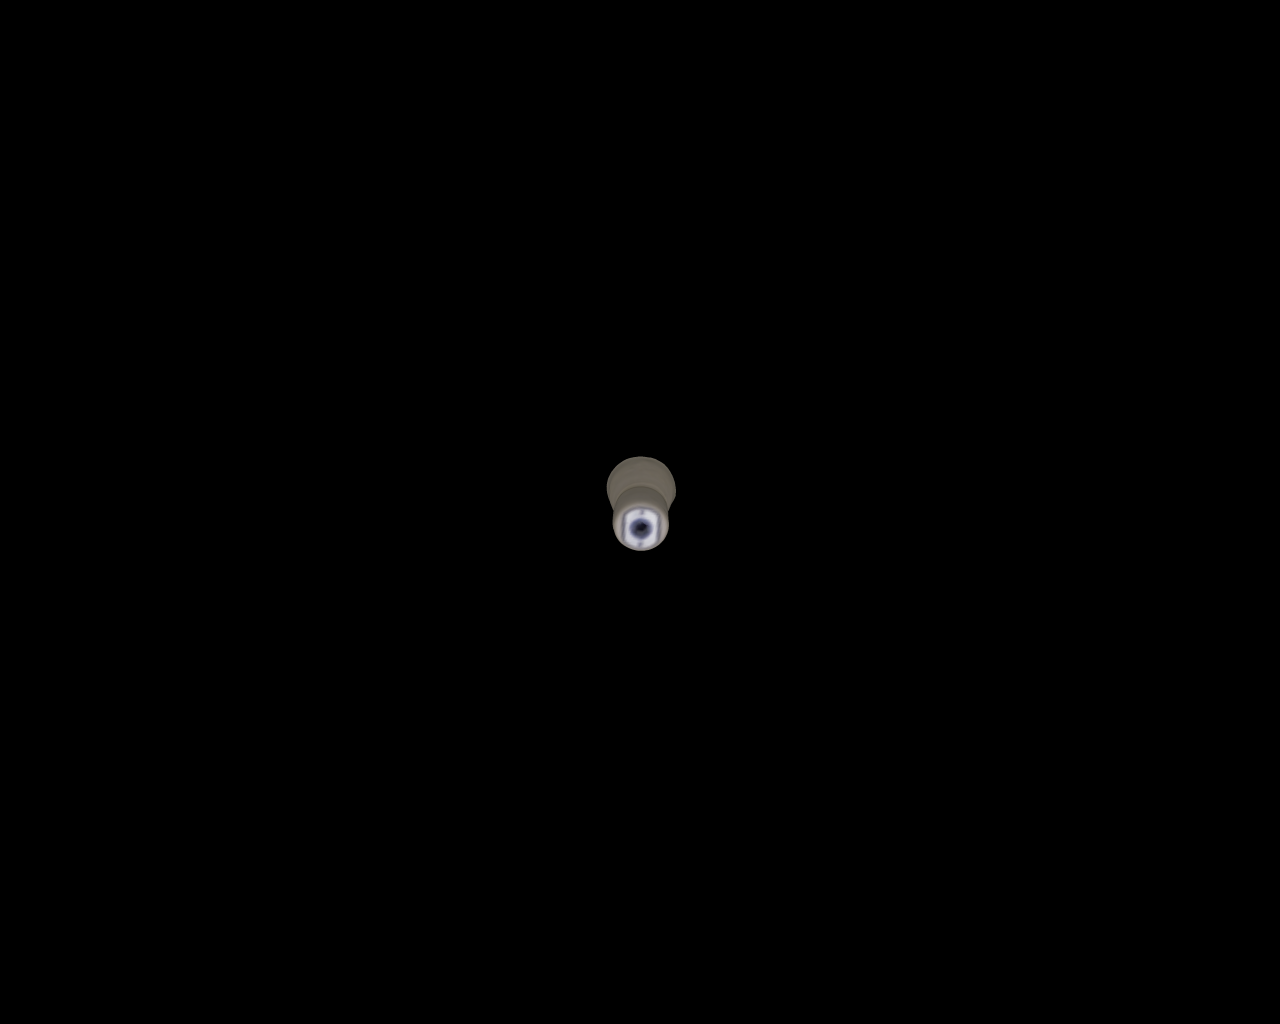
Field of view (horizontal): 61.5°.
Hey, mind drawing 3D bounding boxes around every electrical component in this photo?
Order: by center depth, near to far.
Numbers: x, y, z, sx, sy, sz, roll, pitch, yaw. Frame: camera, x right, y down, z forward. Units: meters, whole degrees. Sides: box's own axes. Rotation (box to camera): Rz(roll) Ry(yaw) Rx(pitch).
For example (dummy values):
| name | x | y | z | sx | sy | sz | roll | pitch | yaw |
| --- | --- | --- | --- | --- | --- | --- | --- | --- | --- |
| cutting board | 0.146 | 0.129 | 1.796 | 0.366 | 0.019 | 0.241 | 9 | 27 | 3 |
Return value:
| name | x | y | z | sx | sy | sz | roll | pitch | yaw |
| --- | --- | --- | --- | --- | --- | --- | --- | --- | --- |
| electrical component | 0.001 | -0.003 | 0.650 | 0.044 | 0.044 | 0.065 | 0 | 24 | 0 |
